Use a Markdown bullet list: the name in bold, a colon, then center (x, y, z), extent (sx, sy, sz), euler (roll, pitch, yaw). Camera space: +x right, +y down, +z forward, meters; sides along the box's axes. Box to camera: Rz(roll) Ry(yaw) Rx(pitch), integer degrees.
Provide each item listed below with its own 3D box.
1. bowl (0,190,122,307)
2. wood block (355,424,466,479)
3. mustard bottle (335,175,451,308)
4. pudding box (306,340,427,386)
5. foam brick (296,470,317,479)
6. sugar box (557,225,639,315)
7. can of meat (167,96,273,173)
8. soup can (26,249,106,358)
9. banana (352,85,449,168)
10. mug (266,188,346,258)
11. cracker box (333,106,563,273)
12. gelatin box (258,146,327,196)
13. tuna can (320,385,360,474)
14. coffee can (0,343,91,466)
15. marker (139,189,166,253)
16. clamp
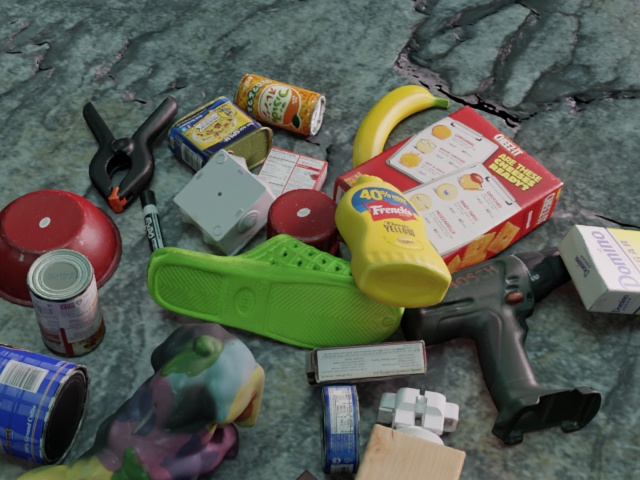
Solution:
- **bowl**: center (-0.305, -0.004, 1.193), extent (0.162, 0.055, 0.162), euler (1, 51, -2)
- **wood block**: center (0.057, 0.284, 0.953), extent (0.091, 0.090, 0.206), euler (16, 51, 10)
- **mustard bottle**: center (0.066, -0.010, 1.110), extent (0.096, 0.058, 0.192), euler (9, 33, -19)
- **pudding box**: center (0.045, 0.124, 1.081), extent (0.113, 0.090, 0.039), euler (-6, 81, -7)
- **foam brick**: center (-0.022, 0.265, 0.990), extent (0.053, 0.051, 0.078), euler (39, 59, 25)
- **sugar box**: center (0.354, 0.035, 1.166), extent (0.176, 0.048, 0.093), euler (6, 47, -27)
- **can of meat**: center (-0.123, -0.120, 1.297), extent (0.102, 0.057, 0.084), euler (-33, 57, -27)
- **soup can**: center (-0.262, 0.066, 1.107), extent (0.068, 0.102, 0.068), euler (1, 51, -2)
- **banana**: center (0.087, -0.141, 1.338), extent (0.070, 0.037, 0.197), euler (30, 55, 20)
- **mug**: center (-0.008, 0.001, 1.186), extent (0.117, 0.081, 0.093), euler (23, 53, 15)
- **cracker box**: center (0.146, -0.046, 1.242), extent (0.213, 0.072, 0.164), euler (-30, 59, -26)
- **gelatin box**: center (-0.038, -0.064, 1.273), extent (0.073, 0.030, 0.089), euler (15, 52, 11)
- **tuna can**: center (0.019, 0.184, 1.036), extent (0.033, 0.086, 0.086), euler (-1, 51, -3)
- **coffee can**: center (-0.308, 0.152, 1.033), extent (0.140, 0.103, 0.102), euler (14, 51, 9)
- **marker**: center (-0.191, -0.012, 1.228), extent (0.020, 0.020, 0.121), euler (-10, 52, -11)
- **clamp**: center (-0.227, -0.111, 1.292), extent (0.120, 0.039, 0.171), euler (-14, 56, 6)
